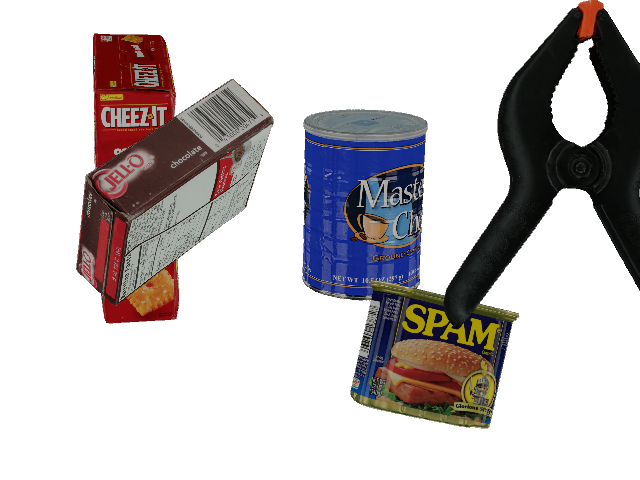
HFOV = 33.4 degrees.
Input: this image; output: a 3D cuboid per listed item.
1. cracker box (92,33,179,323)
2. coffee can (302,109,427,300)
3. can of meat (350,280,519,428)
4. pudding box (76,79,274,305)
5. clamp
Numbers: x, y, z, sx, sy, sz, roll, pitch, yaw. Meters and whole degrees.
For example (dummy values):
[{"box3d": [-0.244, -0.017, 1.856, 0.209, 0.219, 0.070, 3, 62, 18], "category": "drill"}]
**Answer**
[{"box3d": [-0.164, -0.059, 0.949, 0.072, 0.214, 0.164, -2, 27, -12], "category": "cracker box"}, {"box3d": [0.036, -0.033, 0.902, 0.103, 0.140, 0.103, 1, 18, 0], "category": "coffee can"}, {"box3d": [0.076, 0.079, 0.733, 0.102, 0.084, 0.057, 14, -3, -14], "category": "can of meat"}, {"box3d": [-0.082, -0.026, 0.595, 0.113, 0.039, 0.090, -38, -16, -33], "category": "pudding box"}, {"box3d": [0.116, -0.030, 0.530, 0.120, 0.171, 0.039, -5, -1, -1], "category": "clamp"}]
